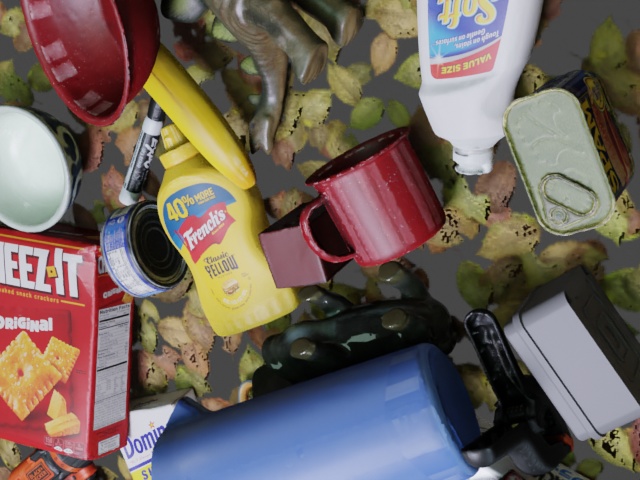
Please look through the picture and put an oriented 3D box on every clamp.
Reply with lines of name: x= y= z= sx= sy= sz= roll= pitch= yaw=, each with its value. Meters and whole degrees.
clamp: x=0.153 y=0.126 z=0.831 sx=0.039 sy=0.171 sz=0.120 roll=-6 pitch=70 yaw=31

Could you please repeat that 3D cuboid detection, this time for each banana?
banana: x=-0.120 y=-0.124 z=0.897 sx=0.037 sy=0.069 sz=0.198 roll=-42 pitch=72 yaw=2

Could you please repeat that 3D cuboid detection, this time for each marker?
marker: x=-0.159 y=-0.085 z=0.974 sx=0.020 sy=0.020 sz=0.121 roll=32 pitch=121 yaw=14

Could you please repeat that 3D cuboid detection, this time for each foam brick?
foam brick: x=-0.006 y=0.001 z=0.890 sx=0.053 sy=0.078 sz=0.051 roll=-10 pitch=106 yaw=31

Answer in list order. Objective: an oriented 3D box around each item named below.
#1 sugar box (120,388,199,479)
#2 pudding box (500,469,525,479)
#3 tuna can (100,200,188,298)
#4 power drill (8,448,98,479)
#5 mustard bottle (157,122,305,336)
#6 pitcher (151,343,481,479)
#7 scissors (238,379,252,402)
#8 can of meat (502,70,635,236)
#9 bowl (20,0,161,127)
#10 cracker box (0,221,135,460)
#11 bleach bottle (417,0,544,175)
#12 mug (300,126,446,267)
sugar box: x=-0.141 y=0.242 z=1.078 sx=0.093 sy=0.048 sz=0.176 roll=-16 pitch=102 yaw=33
pudding box: x=0.163 y=0.250 z=0.841 sx=0.113 sy=0.039 sz=0.090 roll=42 pitch=122 yaw=11
tuna can: x=-0.158 y=0.007 z=0.970 sx=0.034 sy=0.086 sz=0.086 roll=-16 pitch=101 yaw=30
power drill: x=-0.230 y=0.280 z=1.138 sx=0.185 sy=0.057 sz=0.187 roll=-39 pitch=87 yaw=34
mustard bottle: x=-0.090 y=-0.015 z=0.941 sx=0.096 sy=0.058 sz=0.191 roll=-21 pitch=98 yaw=31
pitcher: x=0.003 y=0.181 z=0.842 sx=0.243 sy=0.145 sz=0.149 roll=-23 pitch=123 yaw=17
scissors: x=-0.005 y=0.196 z=0.968 sx=0.202 sy=0.016 sz=0.096 roll=50 pitch=115 yaw=25
can of meat: x=0.180 y=-0.065 z=0.759 sx=0.058 sy=0.083 sz=0.102 roll=-18 pitch=100 yaw=32
bowl: x=-0.173 y=-0.173 z=0.836 sx=0.162 sy=0.055 sz=0.162 roll=33 pitch=135 yaw=39
cracker box: x=-0.269 y=0.094 z=1.048 sx=0.164 sy=0.072 sz=0.214 roll=8 pitch=100 yaw=25
bleach bottle: x=0.120 y=-0.168 z=0.765 sx=0.103 sy=0.068 sz=0.251 roll=9 pitch=116 yaw=25
mug: x=0.038 y=-0.026 z=0.838 sx=0.081 sy=0.117 sz=0.093 roll=61 pitch=158 yaw=-11
